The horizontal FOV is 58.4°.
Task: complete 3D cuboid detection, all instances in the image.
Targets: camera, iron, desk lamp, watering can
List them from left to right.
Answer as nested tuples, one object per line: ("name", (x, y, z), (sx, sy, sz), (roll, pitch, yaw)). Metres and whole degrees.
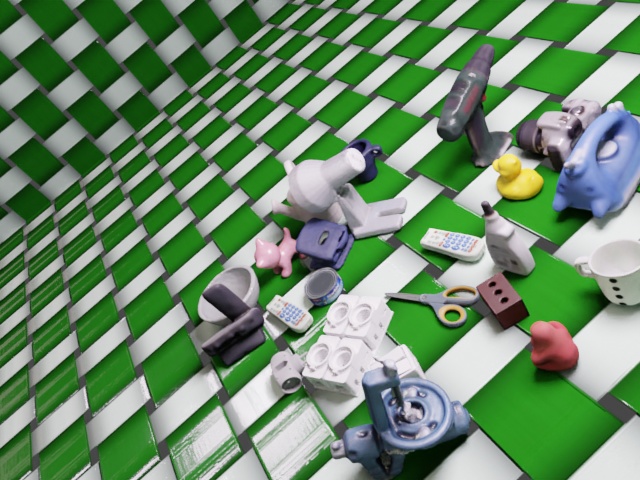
("watering can", (-0.038, -0.110, 1.406), (0.173, 0.195, 0.100), (-43, 36, -6))
("desk lamp", (0.061, -0.109, 1.303), (0.202, 0.214, 0.118), (-12, 43, 31))
("camera", (0.479, -0.227, 1.169), (0.143, 0.101, 0.136), (-48, 37, -14))
("iron", (0.514, -0.166, 1.038), (0.118, 0.142, 0.259), (16, 62, 48))

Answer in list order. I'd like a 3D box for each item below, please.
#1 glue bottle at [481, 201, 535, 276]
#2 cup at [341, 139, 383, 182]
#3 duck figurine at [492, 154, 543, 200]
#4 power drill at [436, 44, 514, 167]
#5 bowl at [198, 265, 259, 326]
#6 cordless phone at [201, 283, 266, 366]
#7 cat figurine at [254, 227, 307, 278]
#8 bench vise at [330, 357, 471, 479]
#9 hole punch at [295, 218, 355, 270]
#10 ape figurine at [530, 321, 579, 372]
("glue bottle", (0.318, -0.008, 1.006), (0.037, 0.174, 0.077), (-49, 37, -15))
("cup", (0.119, -0.198, 1.452), (0.117, 0.095, 0.092), (-10, 45, 34))
("duck figurine", (0.393, -0.134, 1.155), (0.077, 0.086, 0.104), (-47, 37, -12))
("power drill", (0.344, -0.276, 1.247), (0.075, 0.209, 0.230), (12, 59, 47))
("bowl", (-0.205, 0.145, 1.372), (0.167, 0.075, 0.167), (-23, 38, 20))
("cordless phone", (-0.218, 0.175, 1.256), (0.147, 0.186, 0.094), (-38, 36, 0))
("cat figurine", (-0.105, 0.028, 1.378), (0.067, 0.118, 0.128), (19, 64, 49))
("bench vise", (0.101, 0.271, 0.847), (0.207, 0.220, 0.121), (-40, 36, -3))
("hole punch", (0.012, 0.005, 1.325), (0.100, 0.091, 0.109), (-2, 49, 39))
("ape figurine", (0.348, 0.155, 0.872), (0.078, 0.092, 0.076), (-42, 36, -5))
